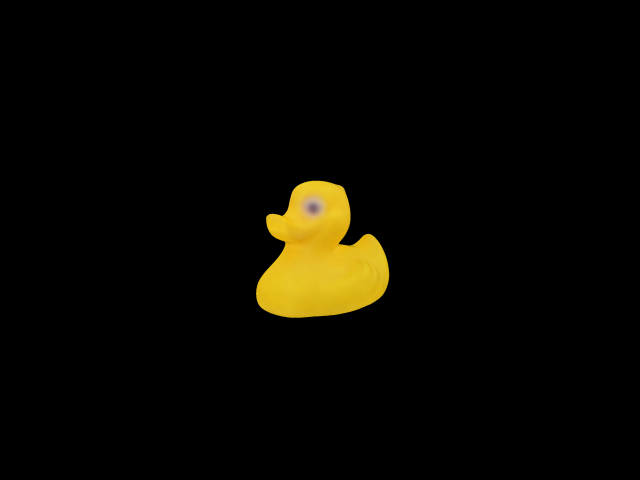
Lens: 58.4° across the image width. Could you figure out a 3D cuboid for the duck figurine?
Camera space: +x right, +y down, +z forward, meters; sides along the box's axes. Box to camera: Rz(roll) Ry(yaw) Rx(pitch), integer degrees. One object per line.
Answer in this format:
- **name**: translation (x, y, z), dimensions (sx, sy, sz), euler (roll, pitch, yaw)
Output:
- **duck figurine**: translation (0.004, 0.001, 0.400), dimensions (0.105, 0.086, 0.077), euler (-8, 13, -39)
